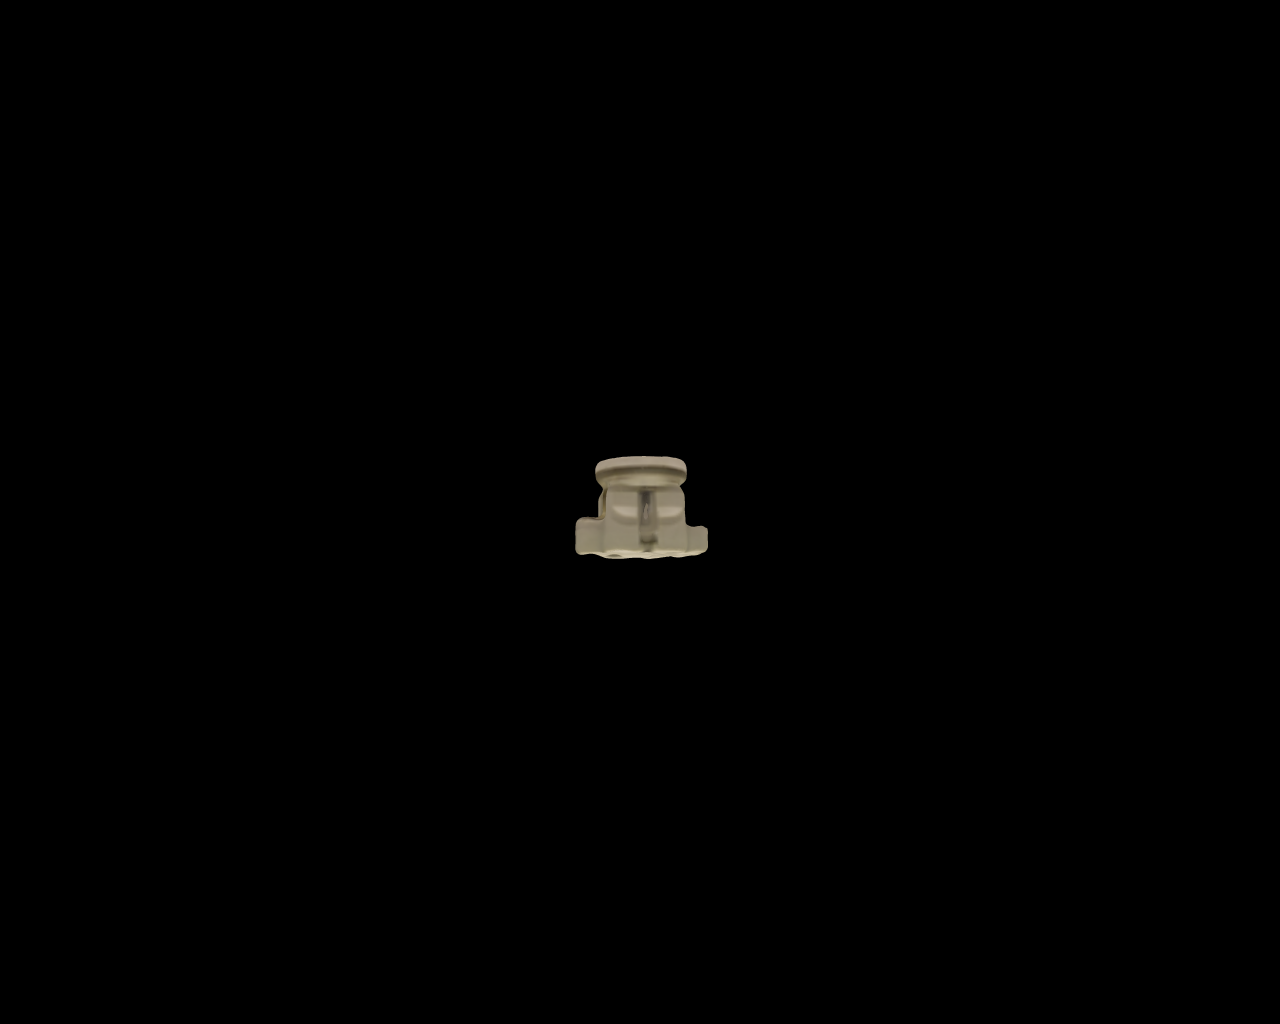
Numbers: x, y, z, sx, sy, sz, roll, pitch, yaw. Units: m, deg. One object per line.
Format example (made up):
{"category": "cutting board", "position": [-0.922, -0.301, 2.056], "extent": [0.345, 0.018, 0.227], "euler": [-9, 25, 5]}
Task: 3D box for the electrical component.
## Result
{"category": "electrical component", "position": [0.001, -0.003, 0.650], "extent": [0.078, 0.057, 0.058], "euler": [1, -7, -9]}
